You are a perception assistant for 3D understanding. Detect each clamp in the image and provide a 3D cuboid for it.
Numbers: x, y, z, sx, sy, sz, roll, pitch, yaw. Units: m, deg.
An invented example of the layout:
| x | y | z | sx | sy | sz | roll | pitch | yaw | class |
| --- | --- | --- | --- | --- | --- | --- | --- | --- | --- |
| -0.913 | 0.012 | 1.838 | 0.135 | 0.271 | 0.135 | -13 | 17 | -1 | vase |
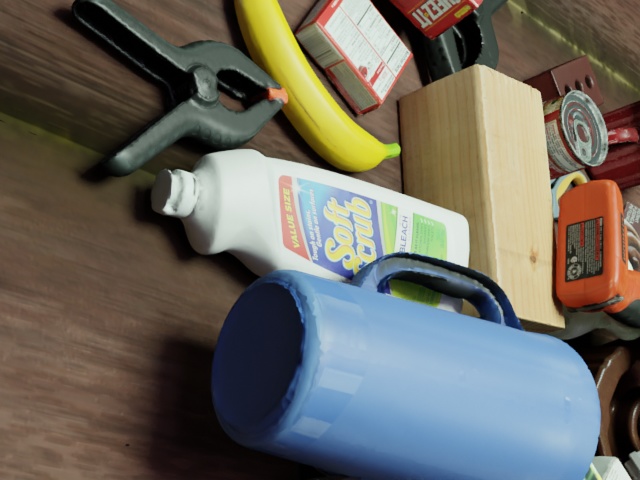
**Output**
| x | y | z | sx | sy | sz | roll | pitch | yaw | class |
| --- | --- | --- | --- | --- | --- | --- | --- | --- | --- |
| -0.094 | -0.110 | 0.724 | 0.171 | 0.039 | 0.120 | -15 | 93 | -50 | clamp |
| 0.120 | -0.218 | 0.969 | 0.164 | 0.036 | 0.210 | 34 | 52 | -28 | clamp |

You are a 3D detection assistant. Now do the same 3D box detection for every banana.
| x | y | z | sx | sy | sz | roll | pitch | yaw | class |
| --- | --- | --- | --- | --- | --- | --- | --- | --- | --- |
| -0.011 | -0.117 | 0.812 | 0.197 | 0.037 | 0.069 | 50 | 31 | -21 | banana |

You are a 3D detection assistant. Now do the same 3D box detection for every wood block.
| x | y | z | sx | sy | sz | roll | pitch | yaw | class |
| --- | --- | --- | --- | --- | --- | --- | --- | --- | --- |
| 0.131 | -0.026 | 0.877 | 0.090 | 0.090 | 0.206 | 14 | 67 | -42 | wood block |

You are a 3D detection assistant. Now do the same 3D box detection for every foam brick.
| x | y | z | sx | sy | sz | roll | pitch | yaw | class |
| --- | --- | --- | --- | --- | --- | --- | --- | --- | --- |
| 0.232 | -0.141 | 1.040 | 0.078 | 0.051 | 0.053 | -28 | 97 | -46 | foam brick |

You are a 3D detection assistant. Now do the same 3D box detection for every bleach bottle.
| x | y | z | sx | sy | sz | roll | pitch | yaw | class |
| --- | --- | --- | --- | --- | --- | --- | --- | --- | --- |
| -0.005 | 0.001 | 0.756 | 0.250 | 0.068 | 0.102 | 14 | 80 | -36 | bleach bottle |

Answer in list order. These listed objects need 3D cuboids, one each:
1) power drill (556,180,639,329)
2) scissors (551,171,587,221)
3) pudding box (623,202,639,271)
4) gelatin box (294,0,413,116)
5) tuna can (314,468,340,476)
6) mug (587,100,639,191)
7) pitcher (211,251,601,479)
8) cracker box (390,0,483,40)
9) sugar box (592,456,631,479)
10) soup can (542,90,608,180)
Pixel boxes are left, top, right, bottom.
| x | y | z | sx | sy | sz | roll | pitch | yaw | class |
| --- | --- | --- | --- | --- | --- | --- | --- | --- | --- |
| 0.275 | 0.020 | 0.896 | 0.187 | 0.057 | 0.184 | 26 | 58 | -35 | power drill |
| 0.195 | -0.036 | 0.994 | 0.201 | 0.016 | 0.096 | -30 | 96 | -46 | scissors |
| 0.324 | 0.028 | 1.057 | 0.090 | 0.039 | 0.113 | 27 | 55 | 1 | pudding box |
| 0.028 | -0.157 | 0.864 | 0.089 | 0.030 | 0.073 | 49 | 47 | -21 | gelatin box |
| 0.022 | 0.125 | 0.760 | 0.086 | 0.034 | 0.086 | 17 | 64 | -39 | tuna can |
| 0.313 | -0.097 | 1.082 | 0.117 | 0.082 | 0.093 | -4 | 79 | -45 | mug |
| 0.055 | 0.090 | 0.693 | 0.242 | 0.149 | 0.145 | 20 | 102 | -35 | pitcher |
| 0.068 | -0.299 | 0.895 | 0.213 | 0.072 | 0.164 | 42 | 54 | -13 | cracker box |
| 0.243 | 0.261 | 0.886 | 0.176 | 0.094 | 0.048 | 58 | 44 | -13 | sugar box |
| 0.193 | -0.084 | 0.946 | 0.068 | 0.102 | 0.068 | 17 | 65 | -40 | soup can |
